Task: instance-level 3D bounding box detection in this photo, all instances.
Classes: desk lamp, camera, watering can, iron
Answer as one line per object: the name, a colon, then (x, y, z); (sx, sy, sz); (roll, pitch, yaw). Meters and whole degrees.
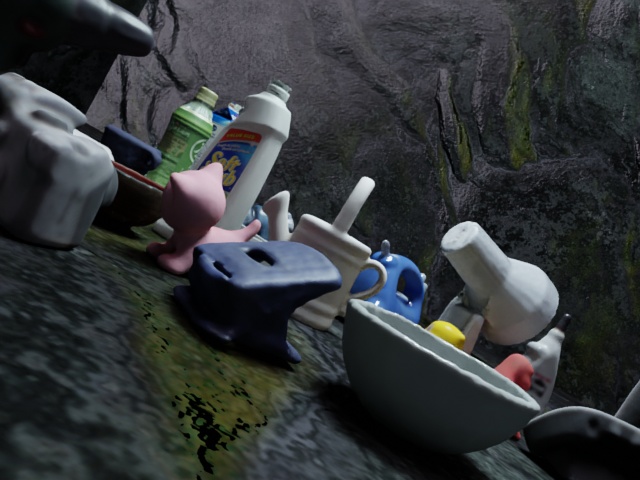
desk lamp: (0.197, 0.095, 0.776); (0.204, 0.213, 0.117); (28, 1, -26)
camera: (-0.218, -0.064, 0.473); (0.142, 0.101, 0.137); (29, 1, 22)
watering can: (0.007, 0.003, 0.719); (0.173, 0.194, 0.100); (29, 1, -18)
iron: (0.123, 0.092, 0.941); (0.118, 0.141, 0.259); (29, 1, 35)

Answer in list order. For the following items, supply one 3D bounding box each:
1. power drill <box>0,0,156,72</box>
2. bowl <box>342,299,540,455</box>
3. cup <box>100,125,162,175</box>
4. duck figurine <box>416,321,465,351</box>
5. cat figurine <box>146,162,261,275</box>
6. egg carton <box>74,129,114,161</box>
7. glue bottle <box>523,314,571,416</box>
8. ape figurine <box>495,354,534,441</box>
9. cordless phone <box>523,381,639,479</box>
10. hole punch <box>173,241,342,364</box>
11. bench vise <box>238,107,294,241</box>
power drill: (-0.298, -0.170, 0.538); (0.230, 0.208, 0.075); (28, 1, -38)
bowl: (0.080, 0.117, 0.452); (0.167, 0.075, 0.167); (29, 1, 0)
cup: (-0.296, -0.111, 0.878); (0.117, 0.095, 0.092); (29, 1, 32)
duck figurine: (0.129, 0.134, 0.630); (0.104, 0.086, 0.078); (30, 1, 43)
cat figurine: (-0.116, -0.019, 0.587); (0.128, 0.118, 0.067); (28, 1, -37)
egg carton: (-0.330, -0.112, 0.705); (0.150, 0.069, 0.107); (29, 1, 12)
glue bottle: (0.313, 0.182, 0.822); (0.078, 0.173, 0.037); (28, 1, -24)
ape figurine: (0.230, 0.185, 0.706); (0.076, 0.092, 0.078); (29, 1, 11)
cordless phone: (0.326, 0.186, 0.626); (0.148, 0.185, 0.094); (28, 1, -21)
hole punch: (-0.051, 0.035, 0.460); (0.101, 0.091, 0.108); (28, 1, -35)
bench vise: (-0.126, -0.089, 0.932); (0.121, 0.220, 0.208); (30, 1, 43)
